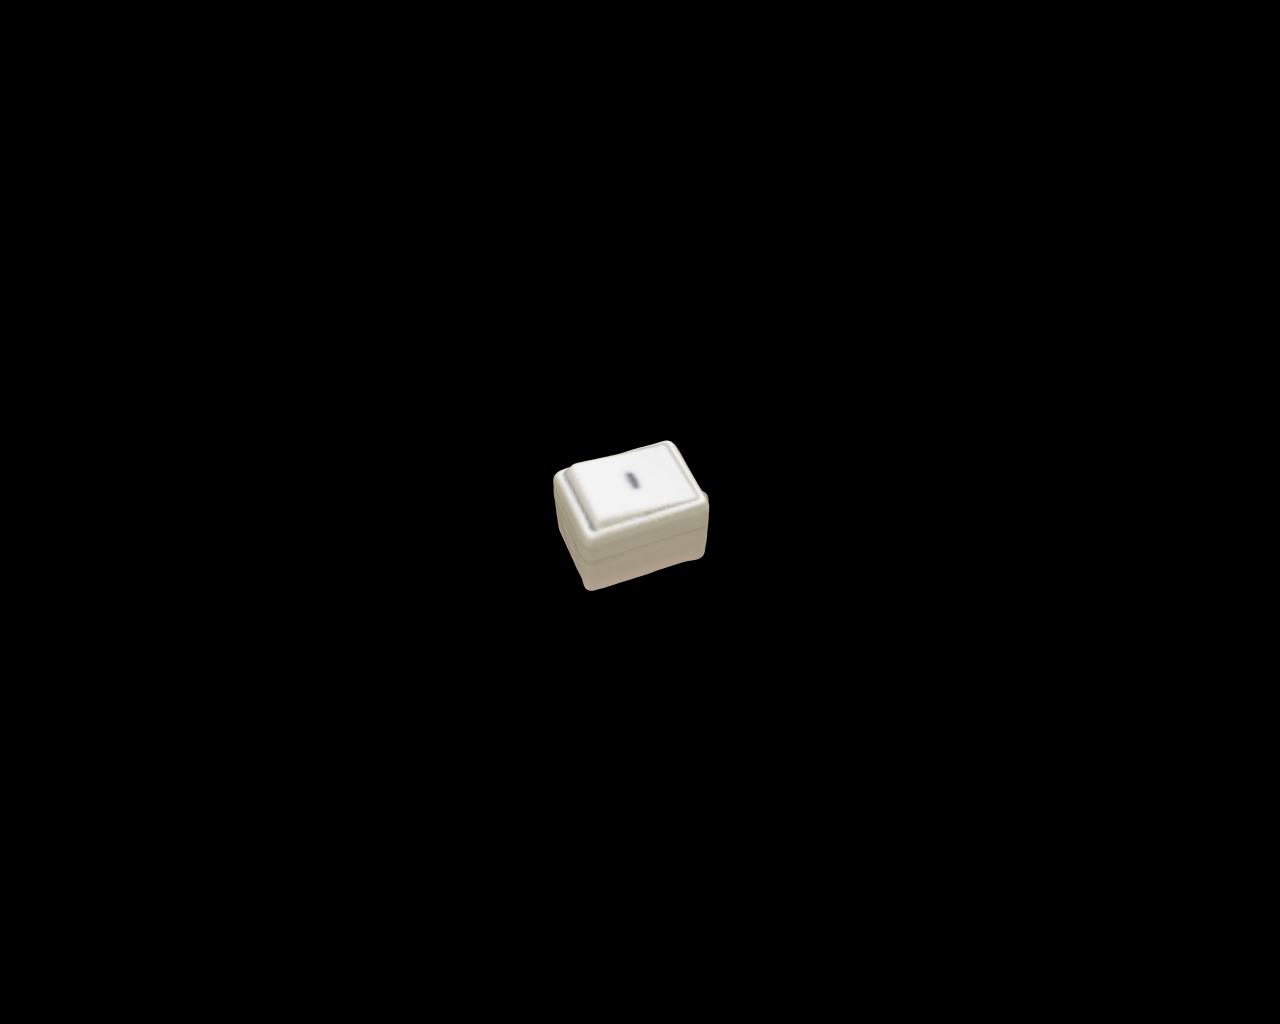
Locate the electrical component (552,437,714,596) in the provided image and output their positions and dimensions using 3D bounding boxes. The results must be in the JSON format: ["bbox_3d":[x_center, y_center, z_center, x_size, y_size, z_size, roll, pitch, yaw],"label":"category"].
[{"bbox_3d":[0.001,-0.003,0.650,0.096,0.062,0.061,-17,-39,-14],"label":"electrical component"}]
